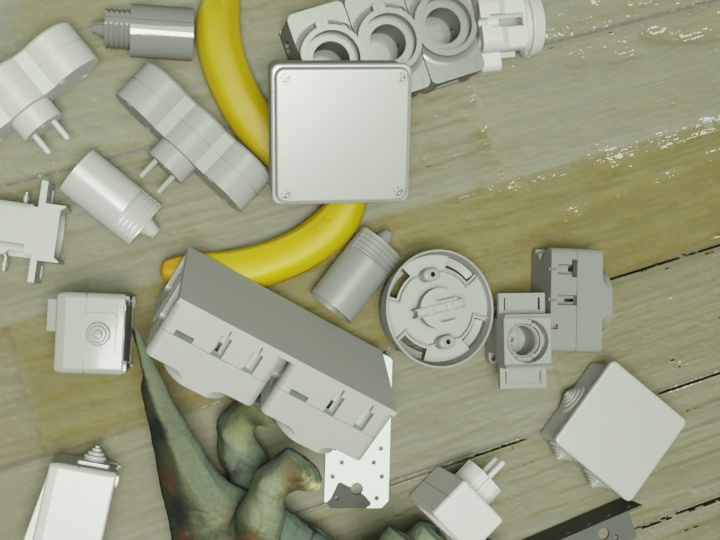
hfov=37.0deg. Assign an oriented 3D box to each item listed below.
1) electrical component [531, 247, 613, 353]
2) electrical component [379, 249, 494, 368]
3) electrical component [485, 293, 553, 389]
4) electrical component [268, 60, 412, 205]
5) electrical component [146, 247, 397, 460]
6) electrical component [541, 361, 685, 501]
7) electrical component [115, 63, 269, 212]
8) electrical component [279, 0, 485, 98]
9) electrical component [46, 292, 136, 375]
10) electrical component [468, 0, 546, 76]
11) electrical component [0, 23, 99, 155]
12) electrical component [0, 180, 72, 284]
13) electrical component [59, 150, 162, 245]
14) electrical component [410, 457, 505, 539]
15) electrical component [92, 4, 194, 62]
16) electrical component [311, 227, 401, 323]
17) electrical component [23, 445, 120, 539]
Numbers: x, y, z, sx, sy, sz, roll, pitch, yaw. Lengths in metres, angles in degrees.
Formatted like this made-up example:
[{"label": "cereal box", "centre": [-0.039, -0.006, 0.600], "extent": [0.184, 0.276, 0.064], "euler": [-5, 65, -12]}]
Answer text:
[{"label": "electrical component", "centre": [0.185, 0.027, 0.942], "extent": [0.056, 0.050, 0.089], "euler": [2, 88, -11]}, {"label": "electrical component", "centre": [0.064, 0.033, 0.910], "extent": [0.099, 0.064, 0.099], "euler": [0, 88, -11]}, {"label": "electrical component", "centre": [0.135, 0.060, 0.924], "extent": [0.042, 0.064, 0.081], "euler": [0, 88, -10]}, {"label": "electrical component", "centre": [-0.018, -0.110, 0.848], "extent": [0.109, 0.056, 0.108], "euler": [-2, 107, -9]}, {"label": "electrical component", "centre": [-0.070, 0.068, 0.843], "extent": [0.186, 0.105, 0.060], "euler": [29, 106, -15]}, {"label": "electrical component", "centre": [0.220, 0.139, 0.946], "extent": [0.100, 0.048, 0.099], "euler": [39, 81, -8]}, {"label": "electrical component", "centre": [-0.147, -0.095, 0.879], "extent": [0.138, 0.052, 0.073], "euler": [43, 81, -7]}, {"label": "electrical component", "centre": [0.019, -0.187, 0.910], "extent": [0.150, 0.062, 0.089], "euler": [-19, 92, -11]}, {"label": "electrical component", "centre": [-0.210, 0.048, 0.839], "extent": [0.061, 0.096, 0.061], "euler": [3, 88, -8]}, {"label": "electrical component", "centre": [0.126, -0.212, 0.935], "extent": [0.057, 0.058, 0.078], "euler": [-7, 89, -9]}, {"label": "electrical component", "centre": [-0.264, -0.127, 0.857], "extent": [0.138, 0.052, 0.073], "euler": [-40, 96, -10]}, {"label": "electrical component", "centre": [-0.267, -0.031, 0.859], "extent": [0.064, 0.042, 0.081], "euler": [8, 86, -9]}, {"label": "electrical component", "centre": [-0.197, -0.055, 0.872], "extent": [0.081, 0.043, 0.043], "euler": [39, 81, -8]}, {"label": "electrical component", "centre": [0.092, 0.186, 0.901], "extent": [0.076, 0.083, 0.047], "euler": [-44, 96, -9]}, {"label": "electrical component", "centre": [-0.178, -0.195, 0.881], "extent": [0.081, 0.043, 0.043], "euler": [2, 88, -11]}, {"label": "electrical component", "centre": [0.000, 0.000, 0.910], "extent": [0.043, 0.043, 0.081], "euler": [39, 81, -8]}, {"label": "electrical component", "centre": [-0.227, 0.184, 0.849], "extent": [0.061, 0.062, 0.096], "euler": [12, 86, -11]}]
